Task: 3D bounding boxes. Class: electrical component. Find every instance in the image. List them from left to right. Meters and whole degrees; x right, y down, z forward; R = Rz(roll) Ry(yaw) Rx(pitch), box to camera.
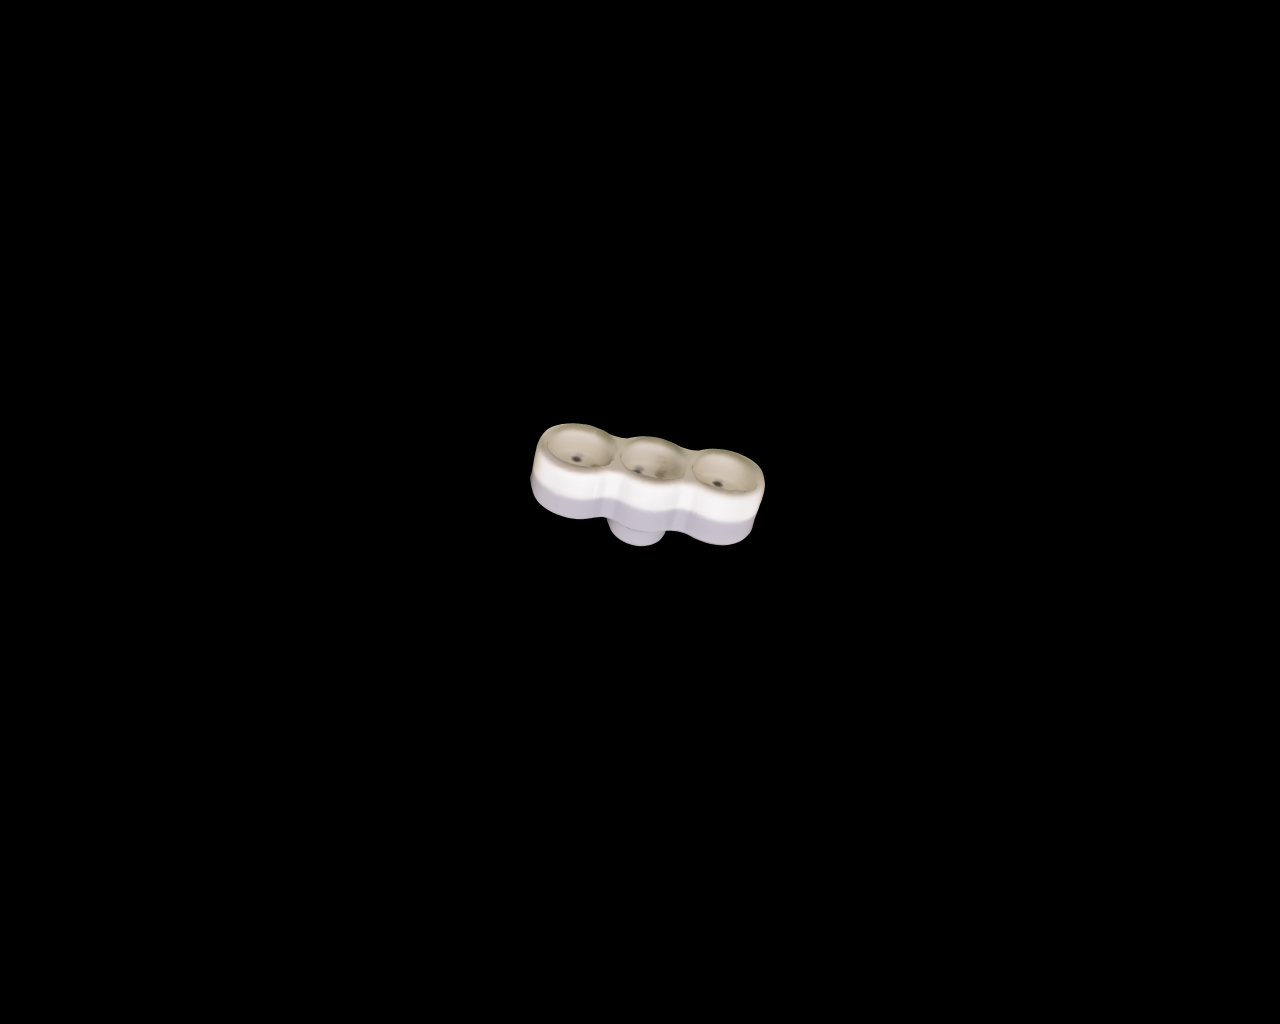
[{"bbox_3d":[0.001,-0.003,0.650,0.138,0.073,0.052,10,37,-8],"label":"electrical component"}]
